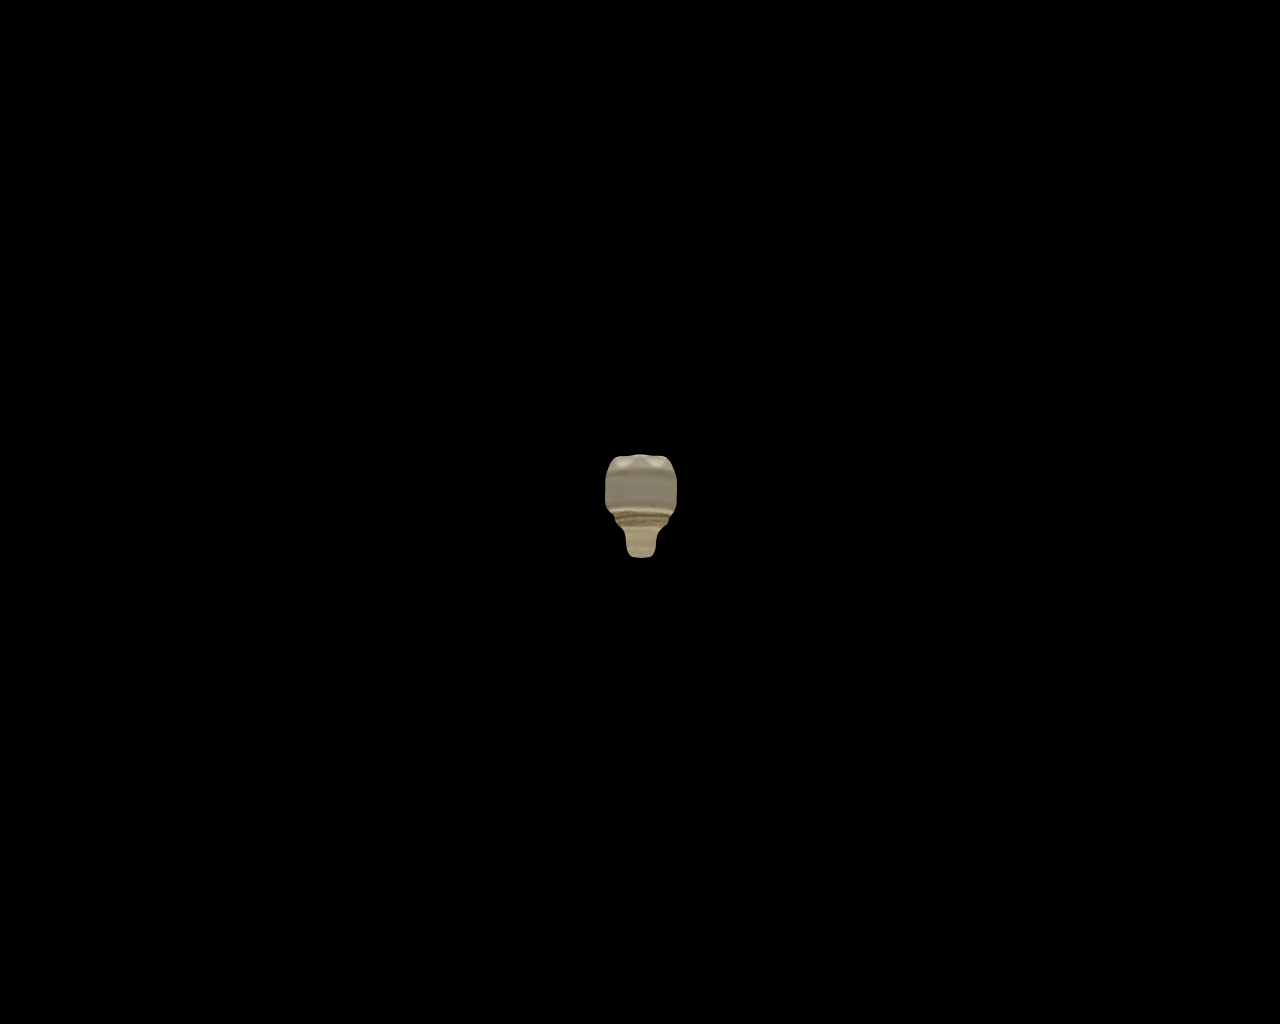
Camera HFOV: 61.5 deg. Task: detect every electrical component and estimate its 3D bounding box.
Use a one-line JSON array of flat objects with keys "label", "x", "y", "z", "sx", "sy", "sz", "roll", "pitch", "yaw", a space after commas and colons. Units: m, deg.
[{"label": "electrical component", "x": 0.001, "y": -0.003, "z": 0.650, "sx": 0.043, "sy": 0.062, "sz": 0.043, "roll": 0, "pitch": -7, "yaw": 0}]
